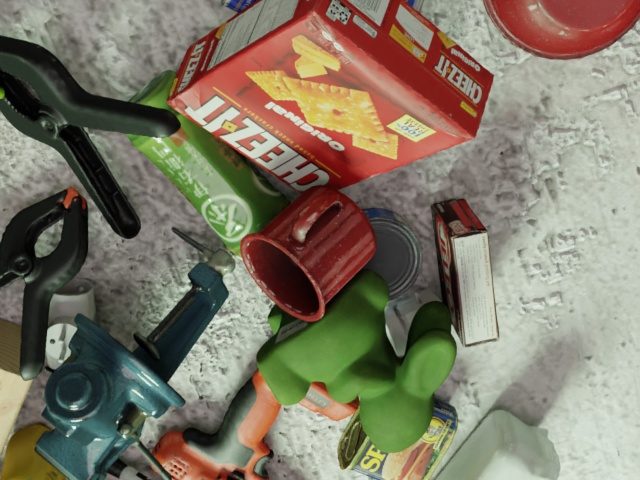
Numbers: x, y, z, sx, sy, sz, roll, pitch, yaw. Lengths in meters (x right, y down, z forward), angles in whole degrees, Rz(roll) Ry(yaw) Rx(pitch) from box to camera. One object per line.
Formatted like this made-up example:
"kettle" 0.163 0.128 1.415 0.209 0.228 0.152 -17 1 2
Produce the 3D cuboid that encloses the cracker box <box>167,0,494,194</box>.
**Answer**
"cracker box" 0.002 -0.119 0.844 0.164 0.214 0.072 34 60 -26

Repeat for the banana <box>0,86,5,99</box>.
"banana" -0.325 -0.056 0.930 0.070 0.037 0.198 31 120 20

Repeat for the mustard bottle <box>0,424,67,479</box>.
"mustard bottle" -0.265 0.256 0.980 0.058 0.191 0.096 -22 111 3

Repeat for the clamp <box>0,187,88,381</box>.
"clamp" -0.253 0.036 0.945 0.120 0.039 0.171 39 85 8

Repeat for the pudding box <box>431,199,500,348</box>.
"pudding box" 0.133 0.029 0.981 0.039 0.090 0.113 -12 111 -1

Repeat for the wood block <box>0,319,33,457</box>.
"wood block" -0.340 0.180 1.000 0.090 0.091 0.206 22 108 -12

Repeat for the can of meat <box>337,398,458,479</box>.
"can of meat" 0.078 0.194 1.058 0.084 0.057 0.102 24 107 -15

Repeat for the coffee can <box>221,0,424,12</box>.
"coffee can" 0.004 -0.206 0.875 0.140 0.103 0.103 25 107 -13

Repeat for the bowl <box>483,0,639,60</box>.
"bowl" 0.221 -0.229 0.910 0.162 0.055 0.162 -1 111 -4

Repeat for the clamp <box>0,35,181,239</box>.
"clamp" -0.216 -0.097 0.907 0.210 0.036 0.165 33 139 9

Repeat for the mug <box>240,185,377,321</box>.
"mug" -0.006 0.001 0.890 0.093 0.081 0.117 36 151 19

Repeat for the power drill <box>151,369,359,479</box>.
"power drill" -0.046 0.204 1.050 0.184 0.057 0.188 35 104 -16

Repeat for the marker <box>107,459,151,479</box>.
"marker" -0.167 0.246 1.052 0.121 0.020 0.020 29 108 14

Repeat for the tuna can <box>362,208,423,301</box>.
"tuna can" 0.051 0.014 0.999 0.086 0.034 0.086 -2 111 -4
